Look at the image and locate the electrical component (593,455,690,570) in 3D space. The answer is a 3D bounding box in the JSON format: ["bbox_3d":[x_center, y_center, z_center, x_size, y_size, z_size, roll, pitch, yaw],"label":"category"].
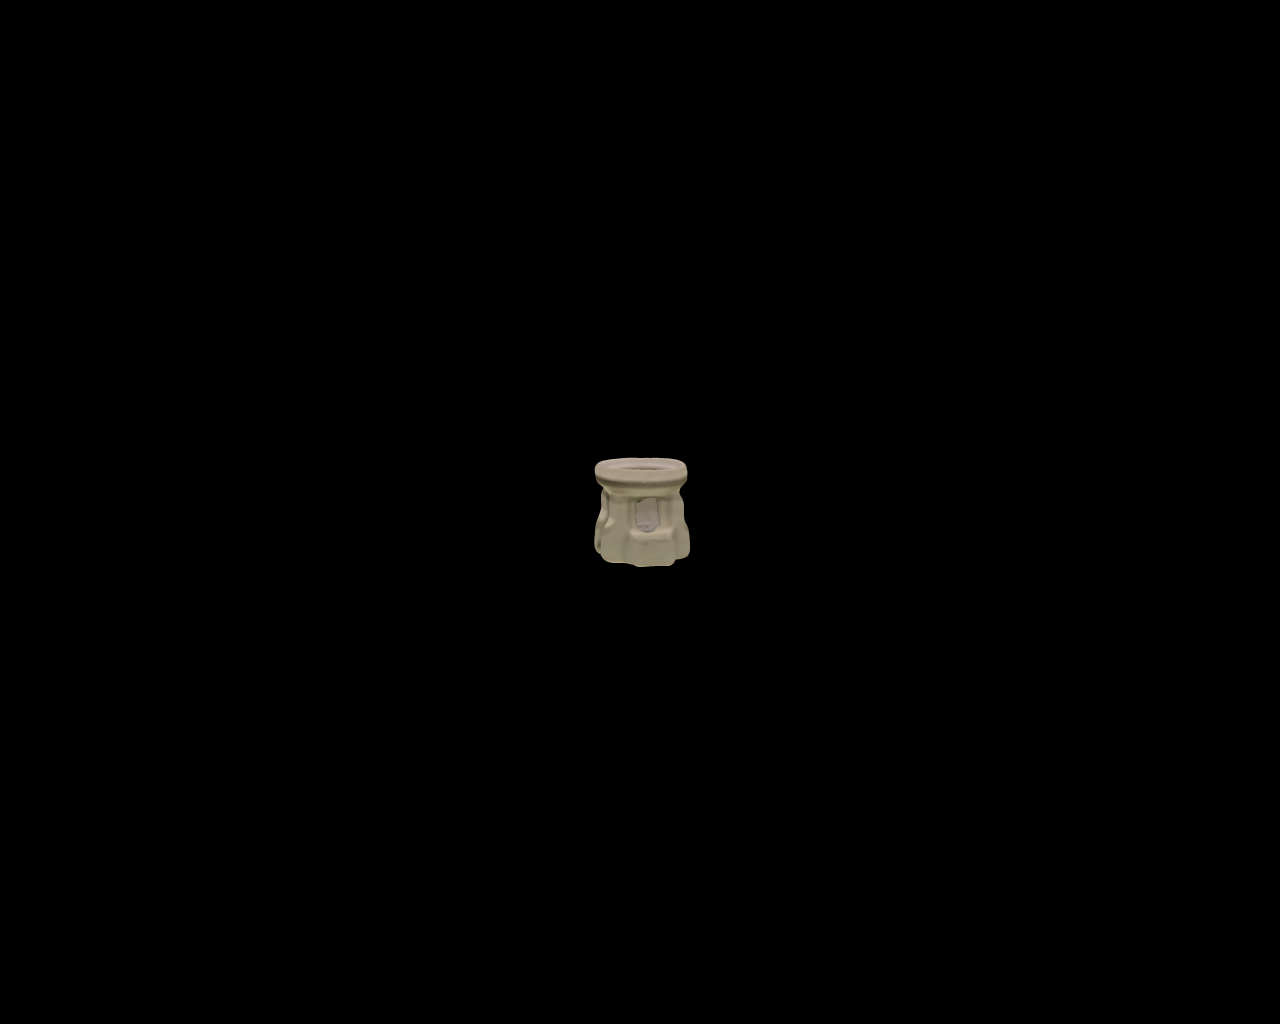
[{"bbox_3d":[0.001,-0.003,0.650,0.058,0.057,0.078,-2,12,-11],"label":"electrical component"}]
